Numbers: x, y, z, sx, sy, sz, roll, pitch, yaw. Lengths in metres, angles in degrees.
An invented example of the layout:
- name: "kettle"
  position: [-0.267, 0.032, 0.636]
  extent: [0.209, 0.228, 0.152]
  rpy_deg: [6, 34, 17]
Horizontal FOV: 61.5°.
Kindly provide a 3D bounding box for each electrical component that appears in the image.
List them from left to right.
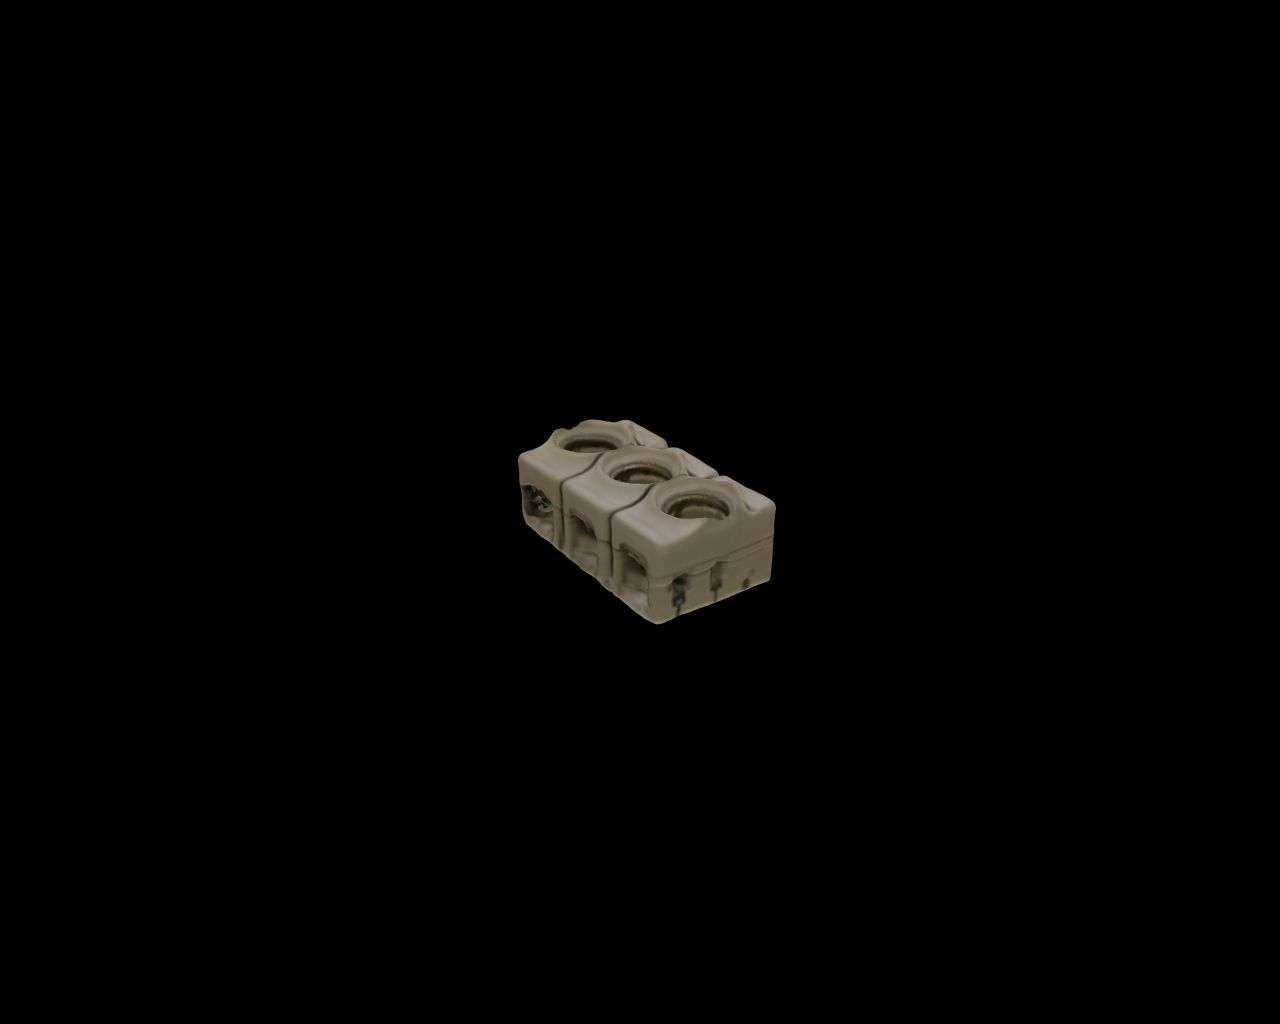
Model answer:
- name: "electrical component"
  position: [0.001, -0.003, 0.650]
  extent: [0.090, 0.061, 0.150]
  rpy_deg: [-20, 35, -31]
